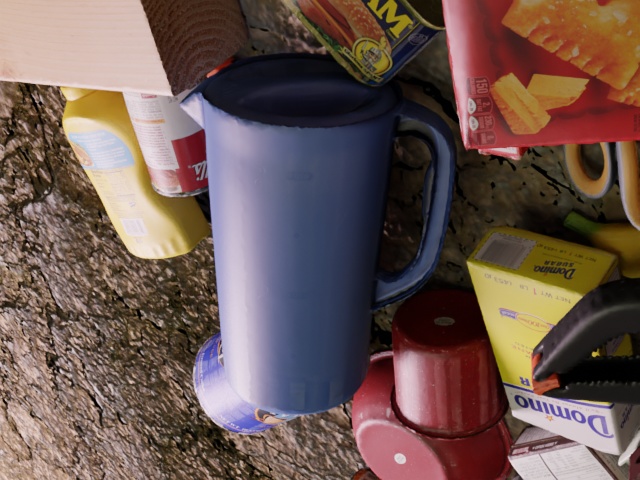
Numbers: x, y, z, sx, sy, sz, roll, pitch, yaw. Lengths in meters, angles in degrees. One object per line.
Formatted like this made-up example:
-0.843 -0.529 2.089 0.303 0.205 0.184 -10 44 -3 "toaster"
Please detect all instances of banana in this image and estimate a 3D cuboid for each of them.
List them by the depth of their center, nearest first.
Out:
0.224 -0.021 0.628 0.069 0.037 0.198 47 143 -3 "banana"

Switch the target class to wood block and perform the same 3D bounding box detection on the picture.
-0.167 -0.174 0.806 0.206 0.090 0.091 10 131 37 "wood block"

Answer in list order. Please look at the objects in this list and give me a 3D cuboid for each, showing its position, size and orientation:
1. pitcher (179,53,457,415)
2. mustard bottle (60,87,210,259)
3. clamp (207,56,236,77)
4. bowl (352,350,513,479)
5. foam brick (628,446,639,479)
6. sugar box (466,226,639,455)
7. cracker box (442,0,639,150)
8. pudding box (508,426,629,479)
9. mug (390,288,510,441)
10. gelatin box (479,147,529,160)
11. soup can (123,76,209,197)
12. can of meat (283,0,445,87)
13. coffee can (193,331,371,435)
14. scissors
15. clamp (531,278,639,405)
-0.005 0.001 0.750 0.149 0.144 0.243 37 135 46 "pitcher"
-0.172 -0.076 0.927 0.096 0.058 0.191 3 126 45 "mustard bottle"
-0.039 -0.057 0.830 0.120 0.039 0.171 -34 97 33 "clamp"
0.084 0.174 0.925 0.162 0.055 0.162 25 138 24 "bowl"
0.253 0.146 0.720 0.051 0.053 0.078 39 110 5 "foam brick"
0.165 0.073 0.738 0.093 0.048 0.176 17 142 38 "sugar box"
0.162 -0.128 0.491 0.214 0.072 0.164 -2 130 15 "cracker box"
0.215 0.192 0.835 0.113 0.039 0.090 49 142 -9 "pudding box"
0.093 0.085 0.819 0.117 0.093 0.081 -123 22 -54 "mug"
0.117 -0.103 0.621 0.030 0.073 0.089 13 132 34 "gelatin box"
-0.114 -0.095 0.849 0.069 0.068 0.102 14 133 34 "soup can"
0.033 -0.156 0.665 0.102 0.057 0.084 47 145 -4 "can of meat"
-0.036 0.108 0.936 0.103 0.102 0.141 50 143 -6 "coffee can"
0.163 -0.101 0.622 0.096 0.016 0.202 9 117 65 "scissors"
0.228 0.057 0.631 0.210 0.036 0.164 -28 118 29 "clamp"
